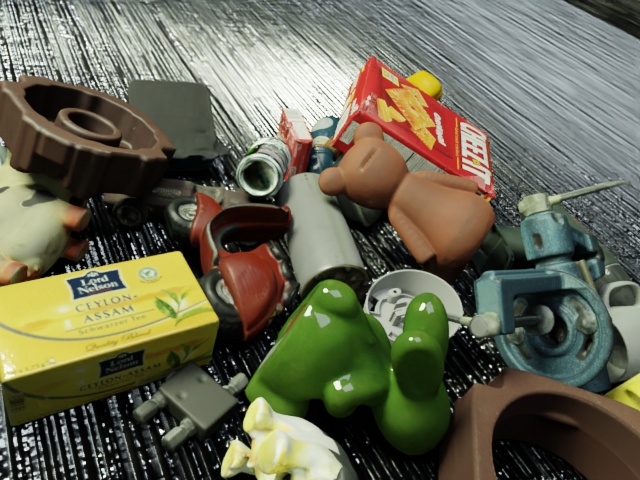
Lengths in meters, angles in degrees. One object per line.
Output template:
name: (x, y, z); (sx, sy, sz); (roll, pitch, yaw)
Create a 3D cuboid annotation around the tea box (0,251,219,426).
tea box: (-0.186, 0.078, 0.467); (0.169, 0.068, 0.098); (-15, 49, -33)

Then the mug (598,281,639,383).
mug: (0.358, 0.101, 0.623); (0.107, 0.081, 0.109); (-6, 86, -21)

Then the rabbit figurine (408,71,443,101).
rabbit figurine: (0.158, -0.171, 0.874); (0.162, 0.122, 0.173); (-28, 76, -39)

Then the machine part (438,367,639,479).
machine part: (0.202, 0.219, 0.437); (0.201, 0.087, 0.201); (18, 37, -1)

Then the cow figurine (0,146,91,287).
cow figurine: (-0.299, -0.020, 0.533); (0.127, 0.085, 0.195); (24, 39, -3)

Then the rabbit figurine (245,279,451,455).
rabbit figurine: (0.050, 0.111, 0.476); (0.170, 0.159, 0.121); (36, 29, -2)

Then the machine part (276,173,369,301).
machine part: (-0.001, -0.002, 0.629); (0.079, 0.079, 0.243); (3, 41, -19)

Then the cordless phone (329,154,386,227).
cordless phone: (0.105, -0.057, 0.738); (0.184, 0.088, 0.146); (32, 40, 10)

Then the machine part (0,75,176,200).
machine part: (-0.248, -0.109, 0.572); (0.179, 0.056, 0.179); (25, 24, -12)

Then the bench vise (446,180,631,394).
bench vise: (0.219, 0.052, 0.536); (0.240, 0.223, 0.129); (1, -4, -42)

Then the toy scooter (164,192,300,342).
toy scooter: (-0.075, 0.015, 0.565); (0.135, 0.075, 0.184); (-13, 57, -26)

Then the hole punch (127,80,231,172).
hole punch: (-0.204, -0.142, 0.726); (0.142, 0.092, 0.116); (-2, 72, -27)

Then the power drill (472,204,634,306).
power drill: (0.306, 0.029, 0.713); (0.207, 0.085, 0.232); (-1, 46, -17)

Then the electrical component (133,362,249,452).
electrical component: (-0.108, 0.137, 0.464); (0.063, 0.021, 0.094); (35, 42, 21)

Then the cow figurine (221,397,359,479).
cow figurine: (-0.005, 0.175, 0.369); (0.098, 0.068, 0.167); (27, -4, -19)

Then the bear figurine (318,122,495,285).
bear figurine: (0.101, -0.039, 0.642); (0.196, 0.131, 0.120); (29, 73, 12)

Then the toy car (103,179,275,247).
toy car: (-0.152, -0.047, 0.646); (0.202, 0.053, 0.089); (11, 42, -11)

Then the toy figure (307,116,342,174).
toy figure: (0.005, -0.141, 0.816); (0.058, 0.064, 0.154); (38, 32, -14)
